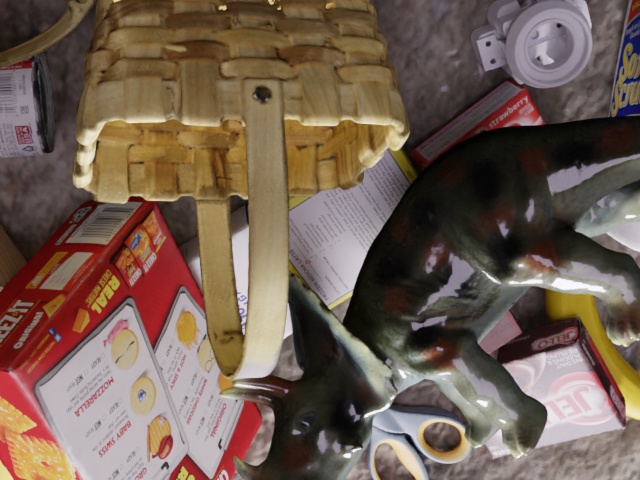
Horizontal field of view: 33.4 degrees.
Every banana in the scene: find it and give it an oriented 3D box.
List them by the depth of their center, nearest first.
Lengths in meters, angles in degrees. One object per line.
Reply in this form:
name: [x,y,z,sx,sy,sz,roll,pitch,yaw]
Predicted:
banana: [0.219,0.079,0.821,0.070,0.037,0.197,-33,112,24]

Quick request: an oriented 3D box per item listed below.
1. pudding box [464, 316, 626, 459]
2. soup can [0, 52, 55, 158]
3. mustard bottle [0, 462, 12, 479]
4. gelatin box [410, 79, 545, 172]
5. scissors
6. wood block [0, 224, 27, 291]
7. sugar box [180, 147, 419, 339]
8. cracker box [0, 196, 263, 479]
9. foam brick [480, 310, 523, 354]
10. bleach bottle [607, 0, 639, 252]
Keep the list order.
pudding box: [0.163,0.114,0.811,0.114,0.039,0.090,-19,117,29]
soup can: [-0.224,-0.084,0.675,0.102,0.068,0.068,-5,114,-7]
mustard bottle: [-0.250,0.167,0.766,0.192,0.096,0.058,-41,113,10]
gelatin box: [0.118,-0.056,0.744,0.089,0.030,0.073,-37,121,-1]
scissors: [0.055,0.123,0.834,0.096,0.016,0.201,-22,115,1]
wood block: [-0.291,0.075,0.707,0.206,0.090,0.090,-49,152,14]
sugar box: [-0.005,0.001,0.756,0.176,0.048,0.093,-30,114,10]
cracker box: [-0.133,0.103,0.704,0.072,0.164,0.213,0,128,29]
foam brick: [0.100,0.058,0.792,0.078,0.051,0.053,-32,117,6]
bleach bottle: [0.234,-0.123,0.714,0.068,0.102,0.251,-2,108,-7]
